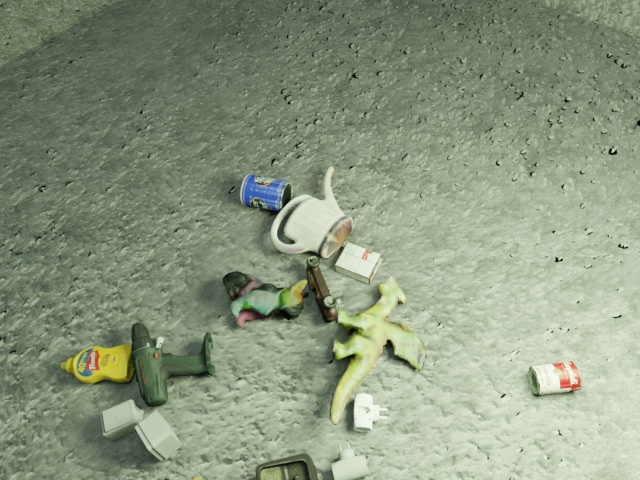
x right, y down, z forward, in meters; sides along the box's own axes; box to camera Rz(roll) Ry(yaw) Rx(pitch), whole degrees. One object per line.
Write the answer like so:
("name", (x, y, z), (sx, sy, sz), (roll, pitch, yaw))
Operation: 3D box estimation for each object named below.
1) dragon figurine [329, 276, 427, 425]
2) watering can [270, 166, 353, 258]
("dragon figurine", (0.152, 0.271, 1.299), (0.243, 0.119, 0.420), (6, 53, 0))
("watering can", (0.005, -0.079, 1.564), (0.226, 0.101, 0.353), (29, 63, 23))
